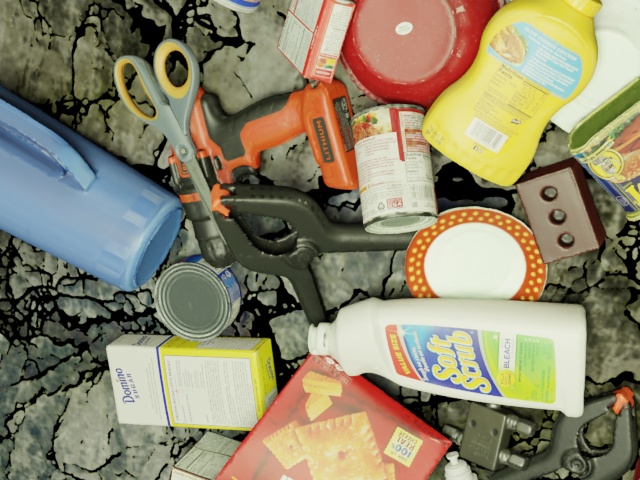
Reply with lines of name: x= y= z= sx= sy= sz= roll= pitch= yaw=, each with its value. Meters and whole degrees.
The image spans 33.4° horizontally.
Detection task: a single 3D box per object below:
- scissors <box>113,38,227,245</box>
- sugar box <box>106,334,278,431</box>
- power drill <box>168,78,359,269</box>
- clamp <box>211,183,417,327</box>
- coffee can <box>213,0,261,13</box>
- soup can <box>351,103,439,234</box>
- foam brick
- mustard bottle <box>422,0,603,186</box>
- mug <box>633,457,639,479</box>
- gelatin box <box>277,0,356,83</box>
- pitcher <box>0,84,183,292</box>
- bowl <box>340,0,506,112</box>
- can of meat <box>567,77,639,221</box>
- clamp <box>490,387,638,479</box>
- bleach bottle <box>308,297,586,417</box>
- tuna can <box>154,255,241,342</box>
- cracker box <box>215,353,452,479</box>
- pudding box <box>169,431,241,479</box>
scissors: x=-0.117 y=-0.101 z=0.995 sx=0.096 sy=0.016 sz=0.202 roll=-41 pitch=84 yaw=26
sugar box: x=-0.133 y=0.149 z=1.121 sx=0.176 sy=0.048 sz=0.093 roll=1 pitch=107 yaw=24
power drill: x=-0.054 y=-0.070 z=1.016 sx=0.188 sy=0.057 sz=0.184 roll=-9 pitch=102 yaw=23
clamp: x=-0.006 y=0.001 z=0.987 sx=0.165 sy=0.036 sz=0.209 roll=-40 pitch=122 yaw=21
coffee can: x=-0.059 y=-0.284 z=0.926 sx=0.103 sy=0.102 sz=0.140 roll=42 pitch=115 yaw=4
soup can: x=0.066 y=-0.062 z=0.948 sx=0.069 sy=0.068 sz=0.102 roll=-11 pitch=77 yaw=23
foam brick: x=0.211 y=-0.026 z=0.934 sx=0.053 sy=0.051 sz=0.078 roll=-19 pitch=99 yaw=24
mustard bottle: x=0.172 y=-0.143 z=0.885 sx=0.096 sy=0.058 sz=0.192 roll=31 pitch=117 yaw=-4
mug: x=0.331 y=0.236 z=0.954 sx=0.117 sy=0.081 sz=0.093 roll=35 pitch=115 yaw=7
gelatin box: x=-0.004 y=-0.189 z=0.947 sx=0.030 sy=0.089 sz=0.073 roll=9 pitch=114 yaw=-23
pitcher: x=-0.262 y=-0.054 z=1.055 sx=0.243 sy=0.149 sz=0.145 roll=29 pitch=107 yaw=7
bowl: x=0.080 y=-0.185 z=0.932 sx=0.162 sy=0.055 sz=0.162 roll=6 pitch=108 yaw=18
can of meat: x=0.269 y=-0.080 z=0.882 sx=0.084 sy=0.057 sz=0.102 roll=44 pitch=117 yaw=-14
clamp: x=0.250 y=0.216 z=1.000 sx=0.120 sy=0.039 sz=0.172 roll=40 pitch=118 yaw=9
bleach bottle: x=0.115 y=0.104 z=0.983 sx=0.251 sy=0.068 sz=0.102 roll=1 pitch=110 yaw=12
tuna can: x=-0.125 y=0.059 z=1.095 sx=0.086 sy=0.033 sz=0.086 roll=6 pitch=108 yaw=18
cracker box: x=-0.002 y=0.232 z=1.022 sx=0.164 sy=0.072 sz=0.213 roll=36 pitch=76 yaw=6
pudding box: x=-0.089 y=0.248 z=1.109 sx=0.113 sy=0.090 sz=0.039 roll=14 pitch=110 yaw=15
